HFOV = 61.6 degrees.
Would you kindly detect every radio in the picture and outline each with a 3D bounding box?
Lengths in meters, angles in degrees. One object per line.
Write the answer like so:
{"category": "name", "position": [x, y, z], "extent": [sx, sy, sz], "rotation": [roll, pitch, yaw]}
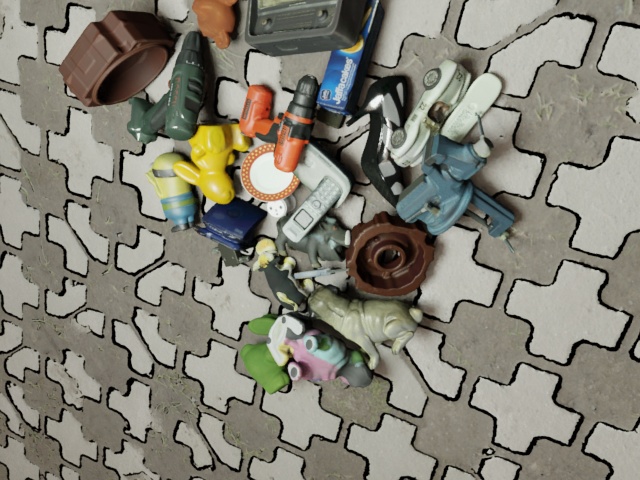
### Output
{"category": "radio", "position": [-0.030, -0.406, 0.957], "extent": [0.230, 0.073, 0.131], "rotation": [10, 91, 39]}

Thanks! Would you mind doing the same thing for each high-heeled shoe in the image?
{"category": "high-heeled shoe", "position": [0.147, -0.183, 1.031], "extent": [0.145, 0.086, 0.248], "rotation": [-37, 117, -8]}

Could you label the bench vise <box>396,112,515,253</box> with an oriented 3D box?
{"category": "bench vise", "position": [0.265, -0.079, 0.966], "extent": [0.240, 0.129, 0.223], "rotation": [32, 123, -15]}

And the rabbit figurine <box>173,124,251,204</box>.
{"category": "rabbit figurine", "position": [-0.235, -0.161, 1.148], "extent": [0.163, 0.122, 0.173], "rotation": [0, 108, 26]}

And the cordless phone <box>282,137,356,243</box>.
{"category": "cordless phone", "position": [-0.031, -0.098, 1.075], "extent": [0.146, 0.089, 0.184], "rotation": [43, 101, 5]}

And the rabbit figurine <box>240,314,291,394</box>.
{"category": "rabbit figurine", "position": [-0.092, 0.238, 1.243], "extent": [0.159, 0.121, 0.170], "rotation": [45, 100, 11]}

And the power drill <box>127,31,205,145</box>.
{"category": "power drill", "position": [-0.317, -0.302, 1.133], "extent": [0.207, 0.086, 0.232], "rotation": [-15, 68, 33]}

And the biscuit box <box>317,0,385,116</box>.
{"category": "biscuit box", "position": [0.056, -0.331, 0.975], "extent": [0.059, 0.063, 0.202], "rotation": [19, 97, 16]}

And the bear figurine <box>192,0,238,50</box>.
{"category": "bear figurine", "position": [-0.203, -0.482, 1.030], "extent": [0.120, 0.132, 0.195], "rotation": [50, 118, 35]}

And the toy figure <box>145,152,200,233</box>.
{"category": "toy figure", "position": [-0.326, -0.110, 1.226], "extent": [0.089, 0.082, 0.180], "rotation": [-15, 96, 14]}

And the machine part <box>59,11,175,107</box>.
{"category": "machine part", "position": [-0.411, -0.368, 1.106], "extent": [0.201, 0.201, 0.087], "rotation": [-38, 94, 27]}

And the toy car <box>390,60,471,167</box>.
{"category": "toy car", "position": [0.194, -0.220, 0.957], "extent": [0.056, 0.073, 0.201], "rotation": [42, 110, 42]}

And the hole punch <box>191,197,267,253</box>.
{"category": "hole punch", "position": [-0.190, -0.036, 1.177], "extent": [0.142, 0.116, 0.092], "rotation": [27, 107, 12]}

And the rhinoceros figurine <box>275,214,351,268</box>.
{"category": "rhinoceros figurine", "position": [-0.002, -0.003, 1.135], "extent": [0.191, 0.073, 0.112], "rotation": [12, 103, 19]}

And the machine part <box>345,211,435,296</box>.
{"category": "machine part", "position": [0.135, 0.030, 1.060], "extent": [0.179, 0.056, 0.179], "rotation": [-1, 120, -1]}

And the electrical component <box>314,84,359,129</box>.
{"category": "electrical component", "position": [0.023, -0.261, 1.050], "extent": [0.102, 0.045, 0.078], "rotation": [32, 115, 10]}

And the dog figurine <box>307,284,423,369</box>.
{"category": "dog figurine", "position": [0.089, 0.141, 1.085], "extent": [0.190, 0.121, 0.172], "rotation": [44, 104, -10]}

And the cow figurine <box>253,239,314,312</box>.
{"category": "cow figurine", "position": [-0.092, 0.079, 1.178], "extent": [0.068, 0.098, 0.167], "rotation": [-37, 96, 27]}

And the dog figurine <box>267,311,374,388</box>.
{"category": "dog figurine", "position": [0.017, 0.242, 1.153], "extent": [0.192, 0.219, 0.108], "rotation": [37, 104, 49]}

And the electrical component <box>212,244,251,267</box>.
{"category": "electrical component", "position": [-0.208, 0.033, 1.255], "extent": [0.094, 0.021, 0.063], "rotation": [-11, 103, 25]}
